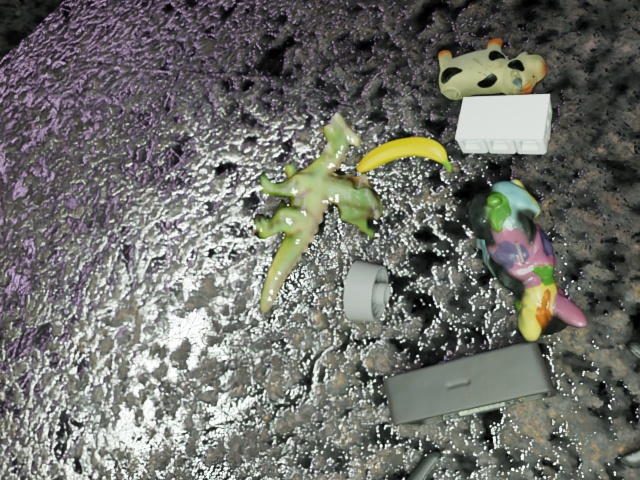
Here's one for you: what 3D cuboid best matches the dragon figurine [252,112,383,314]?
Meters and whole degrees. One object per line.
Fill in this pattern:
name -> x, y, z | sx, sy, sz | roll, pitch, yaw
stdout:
dragon figurine -> 0.003, -0.052, 1.032 | 0.242, 0.413, 0.121 | 1, -7, 22
